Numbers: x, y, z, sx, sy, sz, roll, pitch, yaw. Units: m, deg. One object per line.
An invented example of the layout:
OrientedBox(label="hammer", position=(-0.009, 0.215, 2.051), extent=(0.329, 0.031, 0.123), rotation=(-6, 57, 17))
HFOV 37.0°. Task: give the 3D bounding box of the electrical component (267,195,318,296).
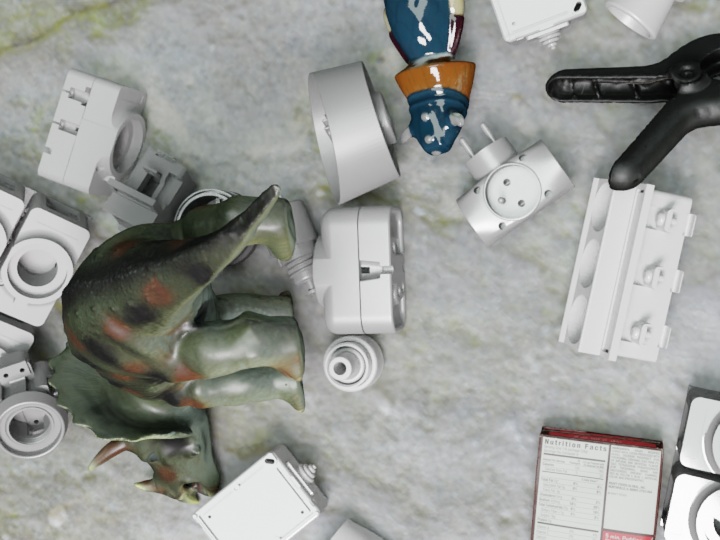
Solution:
OrientedBox(label="electrical component", position=(-0.051, -0.018, 0.834), extent=(0.040, 0.040, 0.078), rotation=(-24, 86, 13))

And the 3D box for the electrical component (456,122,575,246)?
OrientedBox(label="electrical component", position=(0.104, -0.071, 0.794), extent=(0.077, 0.044, 0.079), rotation=(-35, 83, 12))

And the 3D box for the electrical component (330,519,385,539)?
OrientedBox(label="electrical component", position=(-0.002, 0.246, 0.828), extent=(0.077, 0.044, 0.079), rotation=(36, 99, 10))

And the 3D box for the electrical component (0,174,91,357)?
OrientedBox(label="electrical component", position=(-0.306, 0.022, 0.862), extent=(0.105, 0.060, 0.186), rotation=(27, 99, -22))

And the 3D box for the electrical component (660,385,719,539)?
OrientedBox(label="electrical component", position=(0.314, 0.155, 0.742), extent=(0.186, 0.060, 0.105), rotation=(11, 94, 13))

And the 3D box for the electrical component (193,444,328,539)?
OrientedBox(label="electrical component", position=(-0.070, 0.181, 0.838), extent=(0.096, 0.061, 0.061), rotation=(-39, 84, 3))

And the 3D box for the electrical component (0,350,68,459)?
OrientedBox(label="electrical component", position=(-0.259, 0.110, 0.840), extent=(0.058, 0.057, 0.078), rotation=(-18, 119, -10))

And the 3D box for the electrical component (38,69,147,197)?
OrientedBox(label="electrical component", position=(-0.211, -0.108, 0.865), extent=(0.056, 0.050, 0.089), rotation=(20, 96, 12))

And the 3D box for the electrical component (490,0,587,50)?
OrientedBox(label="electrical component", position=(0.125, -0.205, 0.780), extent=(0.062, 0.061, 0.096), rotation=(-19, 95, 13))

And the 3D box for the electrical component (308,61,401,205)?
OrientedBox(label="electrical component", position=(-0.008, -0.103, 0.795), extent=(0.064, 0.099, 0.099), rotation=(-18, 87, 7))

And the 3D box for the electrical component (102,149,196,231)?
OrientedBox(label="electrical component", position=(-0.163, -0.057, 0.847), extent=(0.042, 0.081, 0.063), rotation=(28, 75, 11))

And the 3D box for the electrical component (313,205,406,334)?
OrientedBox(label="electrical component", position=(0.000, 0.000, 0.816), extent=(0.059, 0.054, 0.095), rotation=(-2, 91, 13))

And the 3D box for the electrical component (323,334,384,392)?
OrientedBox(label="electrical component", position=(-0.007, 0.071, 0.815), extent=(0.043, 0.062, 0.043), rotation=(0, 91, 14))

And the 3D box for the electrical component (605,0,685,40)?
OrientedBox(label="electrical component", position=(0.209, -0.199, 0.765), extent=(0.045, 0.045, 0.055), rotation=(38, 99, 10))

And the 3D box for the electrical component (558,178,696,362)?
OrientedBox(label="electrical component", position=(0.190, 0.001, 0.765), extent=(0.063, 0.079, 0.121), rotation=(11, 94, -9))
